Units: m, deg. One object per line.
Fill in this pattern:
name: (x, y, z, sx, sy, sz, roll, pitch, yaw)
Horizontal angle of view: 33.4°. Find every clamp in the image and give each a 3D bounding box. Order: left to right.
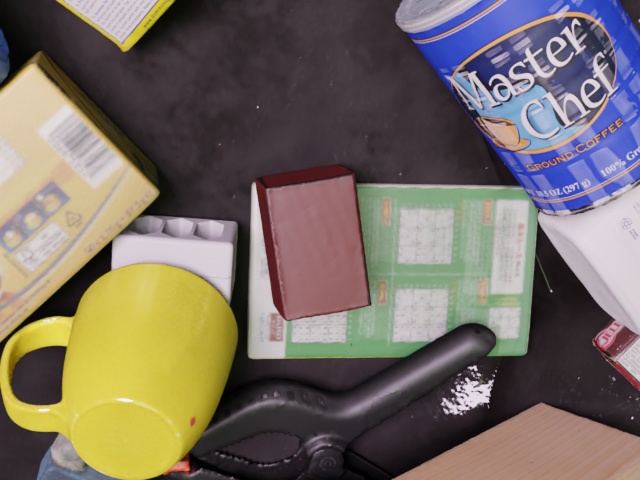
clamp: (0.008, 0.119, 0.659, 0.209, 0.036, 0.165, 5, 114, -11)

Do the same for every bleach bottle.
bleach bottle: (0.256, -0.060, 0.647, 0.251, 0.068, 0.102, -41, 114, -1)

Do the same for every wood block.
wood block: (0.108, 0.173, 0.613, 0.205, 0.091, 0.090, -13, 113, -48)

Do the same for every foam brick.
foam brick: (-0.004, 0.001, 0.605, 0.051, 0.053, 0.078, -9, 101, -8)

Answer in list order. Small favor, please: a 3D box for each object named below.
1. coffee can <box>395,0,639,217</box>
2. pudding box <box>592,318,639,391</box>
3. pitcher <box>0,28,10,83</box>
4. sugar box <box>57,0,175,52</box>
coffee can: (0.123, -0.098, 0.587, 0.103, 0.103, 0.140, -40, 109, 2)
pudding box: (0.248, 0.060, 0.692, 0.090, 0.039, 0.113, 42, 96, -19)
pitcher: (-0.272, -0.059, 0.500, 0.243, 0.145, 0.149, -29, 113, -2)
sugar box: (-0.138, -0.179, 0.522, 0.176, 0.048, 0.094, 38, 135, -17)
